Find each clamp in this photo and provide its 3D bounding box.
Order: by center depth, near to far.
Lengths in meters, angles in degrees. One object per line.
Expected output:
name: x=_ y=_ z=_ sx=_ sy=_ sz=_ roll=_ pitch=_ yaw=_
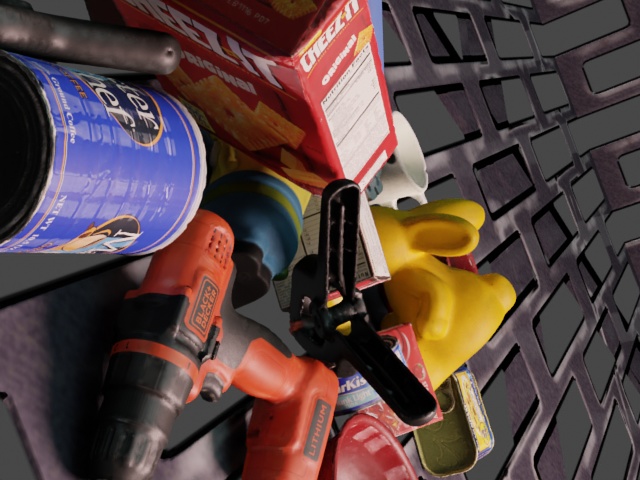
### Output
clamp: x=-0.177 y=-0.115 z=0.598 sx=0.171 sy=0.120 sz=0.039 roll=4 pitch=88 yaw=-46
clamp: x=0.018 y=0.061 z=0.757 sx=0.210 sy=0.036 sz=0.164 roll=132 pitch=-61 yaw=-70

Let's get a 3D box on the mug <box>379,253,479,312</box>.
mug: x=0.116 y=0.048 z=1.099 sx=0.117 sy=0.082 sz=0.093 roll=58 pitch=26 yaw=-26

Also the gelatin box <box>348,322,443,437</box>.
gelatin box: x=0.056 y=0.123 z=0.914 sx=0.030 sy=0.073 sz=0.089 roll=144 pitch=-71 yaw=-74

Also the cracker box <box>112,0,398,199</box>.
cracker box: x=-0.044 y=-0.119 z=0.677 sx=0.072 sy=0.164 sz=0.213 roll=-55 pitch=160 yaw=-12

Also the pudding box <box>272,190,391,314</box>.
pudding box: x=-0.002 y=-0.006 z=0.872 sx=0.039 sy=0.090 sz=0.113 roll=4 pitch=67 yaw=-65

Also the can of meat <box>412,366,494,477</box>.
can of meat: x=0.130 y=0.176 z=1.058 sx=0.083 sy=0.057 sz=0.102 roll=5 pitch=67 yaw=-67

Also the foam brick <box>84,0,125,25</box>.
foam brick: x=-0.134 y=-0.172 z=0.766 sx=0.052 sy=0.051 sz=0.078 roll=-4 pitch=75 yaw=-65

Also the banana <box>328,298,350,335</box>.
banana: x=-0.005 y=0.005 z=0.931 sx=0.069 sy=0.037 sz=0.198 roll=-32 pitch=103 yaw=-89

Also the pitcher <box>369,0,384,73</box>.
pitcher: x=-0.004 y=-0.209 z=0.909 sx=0.149 sy=0.145 sz=0.243 roll=-39 pitch=127 yaw=-56

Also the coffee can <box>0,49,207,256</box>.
coffee can: x=-0.141 y=-0.043 z=0.578 sx=0.140 sy=0.103 sz=0.103 roll=2 pitch=69 yaw=-65

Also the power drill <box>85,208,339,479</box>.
power drill: x=-0.062 y=0.100 z=0.673 sx=0.187 sy=0.057 sz=0.184 roll=52 pitch=45 yaw=-45

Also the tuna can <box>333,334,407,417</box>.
tuna can: x=0.027 y=0.108 z=0.849 sx=0.034 sy=0.086 sz=0.086 roll=69 pitch=23 yaw=-7

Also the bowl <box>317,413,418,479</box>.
bowl: x=0.028 y=0.215 z=0.801 sx=0.162 sy=0.055 sz=0.162 roll=47 pitch=32 yaw=-42
